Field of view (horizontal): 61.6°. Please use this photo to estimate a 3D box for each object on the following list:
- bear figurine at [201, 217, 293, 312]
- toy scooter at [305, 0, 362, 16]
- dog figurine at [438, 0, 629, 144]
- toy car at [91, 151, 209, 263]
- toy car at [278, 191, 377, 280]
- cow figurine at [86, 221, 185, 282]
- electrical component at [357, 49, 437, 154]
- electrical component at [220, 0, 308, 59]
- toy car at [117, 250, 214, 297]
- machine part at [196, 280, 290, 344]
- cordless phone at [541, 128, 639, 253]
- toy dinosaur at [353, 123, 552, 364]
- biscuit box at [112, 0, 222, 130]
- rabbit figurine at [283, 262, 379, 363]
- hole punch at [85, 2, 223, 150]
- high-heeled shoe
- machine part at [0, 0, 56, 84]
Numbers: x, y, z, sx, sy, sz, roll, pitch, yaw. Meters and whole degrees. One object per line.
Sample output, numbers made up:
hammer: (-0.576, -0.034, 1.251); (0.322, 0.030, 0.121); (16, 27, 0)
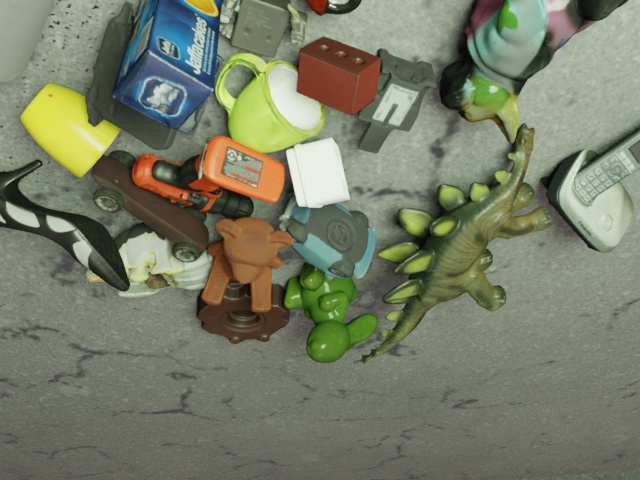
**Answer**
bear figurine: (-0.110, 0.039, 0.801); (0.120, 0.132, 0.196); (11, 172, -12)
toy scooter: (-0.021, -0.286, 0.479); (0.135, 0.075, 0.183); (1, 147, -4)
dog figurine: (0.223, -0.208, 0.567); (0.192, 0.108, 0.219); (-11, 145, 7)
toy car: (-0.238, -0.044, 0.760); (0.053, 0.089, 0.202); (-22, 137, 30)
toy car: (-0.002, -0.002, 0.819); (0.161, 0.109, 0.103); (29, 151, -21)
cow figurine: (-0.297, 0.017, 0.841); (0.167, 0.098, 0.068); (-9, 174, 18)
electrical component: (0.083, -0.164, 0.657); (0.075, 0.048, 0.119); (9, 141, -14)
electrical component: (-0.065, -0.230, 0.567); (0.102, 0.045, 0.078); (17, 137, -21)
toy car: (-0.262, 0.055, 0.912); (0.202, 0.056, 0.073); (-7, 141, 7)
machine part: (-0.145, 0.133, 1.018); (0.179, 0.056, 0.179); (-1, 140, -1)
cordless phone: (0.422, -0.082, 0.744); (0.146, 0.089, 0.184); (40, 119, -21)
toy dinosaur: (0.191, 0.036, 0.824); (0.198, 0.105, 0.470); (10, 121, -17)
biscuit box: (-0.131, -0.190, 0.488); (0.062, 0.203, 0.059); (27, 132, -33)
rabbit figurine: (0.014, 0.143, 0.945); (0.159, 0.170, 0.121); (25, 135, -29)
hole punch: (-0.181, -0.175, 0.596); (0.116, 0.092, 0.142); (31, 118, 4)
high-heeled shoe: (-0.394, 0.002, 0.761); (0.145, 0.086, 0.248); (-32, 100, 4)
machine part: (-0.304, -0.236, 0.522); (0.079, 0.079, 0.243); (26, 134, -31)
